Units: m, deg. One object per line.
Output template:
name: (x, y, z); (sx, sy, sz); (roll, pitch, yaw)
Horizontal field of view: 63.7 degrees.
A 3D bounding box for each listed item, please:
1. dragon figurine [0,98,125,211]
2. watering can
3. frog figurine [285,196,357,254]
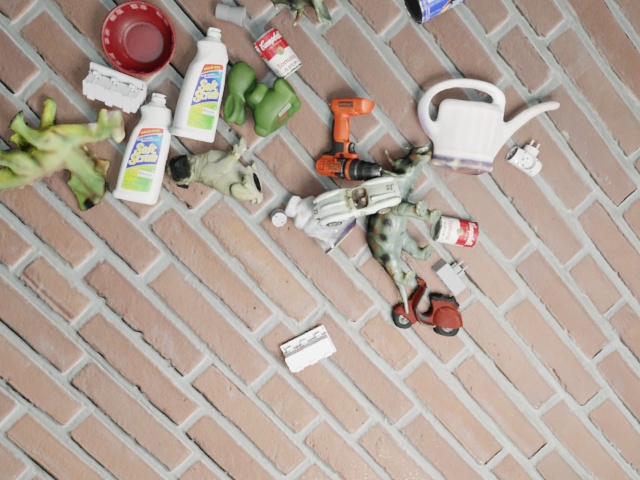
dragon figurine: (-0.602, -0.158, 1.163); (0.240, 0.124, 0.409); (41, 96, -19)
watering can: (0.398, -0.265, 1.240); (0.347, 0.105, 0.222); (7, 99, -6)
frog figurine: (0.004, -0.062, 1.230); (0.159, 0.121, 0.140); (43, 61, -2)
